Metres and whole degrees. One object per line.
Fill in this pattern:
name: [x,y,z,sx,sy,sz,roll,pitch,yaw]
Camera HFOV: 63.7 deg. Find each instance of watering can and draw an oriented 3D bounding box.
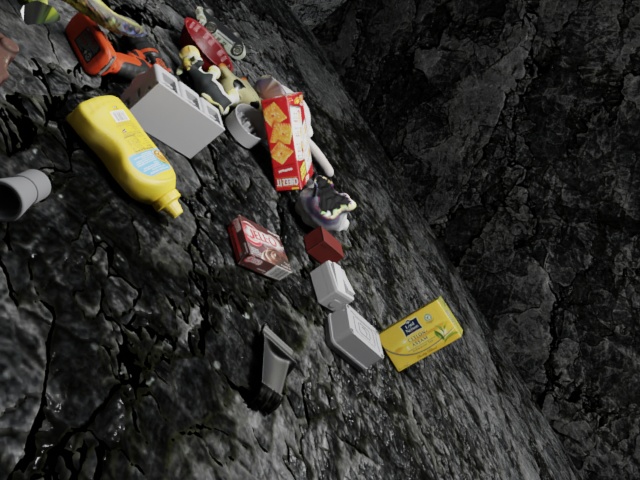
watering can: [-0.079,-0.341,1.478,0.103,0.352,0.223,-36,-21,20]

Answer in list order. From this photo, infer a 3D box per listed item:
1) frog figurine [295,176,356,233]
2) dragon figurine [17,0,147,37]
frog figurine: [0.004,-0.062,1.235,0.137,0.125,0.156,20,-27,-7]
dragon figurine: [-0.425,-0.383,0.680,0.244,0.121,0.411,34,7,8]
